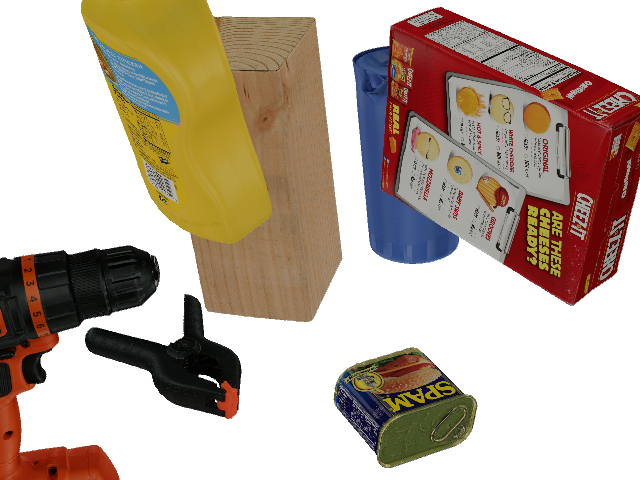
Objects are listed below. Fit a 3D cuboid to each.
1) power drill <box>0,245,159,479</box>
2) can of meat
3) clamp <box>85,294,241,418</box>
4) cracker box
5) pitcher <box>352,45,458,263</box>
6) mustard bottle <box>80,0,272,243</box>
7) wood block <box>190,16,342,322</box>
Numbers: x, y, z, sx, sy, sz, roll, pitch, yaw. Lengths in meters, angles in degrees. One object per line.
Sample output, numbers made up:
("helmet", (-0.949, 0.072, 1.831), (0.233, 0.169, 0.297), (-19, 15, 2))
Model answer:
("power drill", (-0.186, 0.097, 0.702), (0.184, 0.188, 0.057), (-11, 26, -8))
("can of meat", (0.074, 0.146, 0.955), (0.101, 0.057, 0.084), (-12, 34, -27))
("clamp", (-0.121, 0.103, 0.980), (0.172, 0.039, 0.120), (29, 45, 34))
("cracker box", (0.149, -0.073, 0.857), (0.072, 0.164, 0.214), (-29, 47, -33))
("pitcher", (0.115, -0.105, 1.250), (0.149, 0.243, 0.145), (-5, 24, -5))
("mustard bottle", (-0.083, -0.089, 0.575), (0.058, 0.191, 0.096), (-36, 50, -20))
("wood block", (-0.046, -0.051, 0.789), (0.090, 0.206, 0.090), (5, 35, 18))
